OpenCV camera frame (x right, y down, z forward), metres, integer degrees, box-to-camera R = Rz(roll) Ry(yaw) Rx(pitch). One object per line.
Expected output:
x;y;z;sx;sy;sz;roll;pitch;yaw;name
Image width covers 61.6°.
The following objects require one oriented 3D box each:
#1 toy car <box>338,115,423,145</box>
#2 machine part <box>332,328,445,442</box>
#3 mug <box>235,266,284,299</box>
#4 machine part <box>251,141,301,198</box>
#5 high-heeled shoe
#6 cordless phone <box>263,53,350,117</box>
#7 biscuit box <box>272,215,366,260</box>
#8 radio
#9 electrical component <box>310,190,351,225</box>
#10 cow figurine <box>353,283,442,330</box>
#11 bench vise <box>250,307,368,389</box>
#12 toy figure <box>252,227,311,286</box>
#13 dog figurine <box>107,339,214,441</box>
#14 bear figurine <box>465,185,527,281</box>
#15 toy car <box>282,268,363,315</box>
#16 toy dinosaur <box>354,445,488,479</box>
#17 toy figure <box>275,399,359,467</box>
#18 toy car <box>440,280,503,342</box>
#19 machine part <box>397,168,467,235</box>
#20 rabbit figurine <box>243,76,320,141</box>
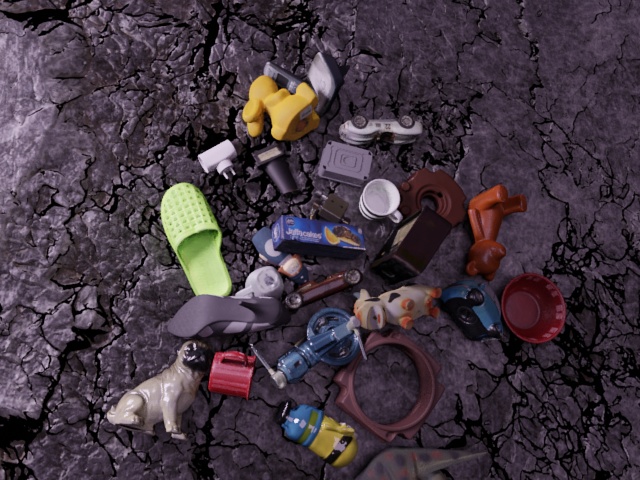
0.144;-0.260;1.284;0.202;0.073;0.056;-3;76;-11;toy car
0.145;0.305;1.139;0.201;0.087;0.201;40;73;0;machine part
-0.126;0.095;1.131;0.109;0.107;0.081;-17;78;-16;mug
-0.095;-0.157;1.237;0.084;0.039;0.139;-31;81;-24;machine part
-0.185;0.165;1.107;0.249;0.145;0.086;-17;61;31;high-heeled shoe
-0.037;-0.383;1.244;0.184;0.146;0.089;27;65;-6;cordless phone
-0.002;-0.004;1.170;0.202;0.063;0.059;7;63;-26;biscuit box
0.186;0.018;1.144;0.073;0.229;0.131;35;78;1;radio
0.023;-0.063;1.232;0.102;0.045;0.078;27;45;-6;electrical component
0.156;0.142;1.162;0.195;0.127;0.085;-15;107;-38;cow figurine
0.004;0.206;1.069;0.224;0.240;0.129;-20;77;-30;bench vise
-0.083;0.040;1.181;0.154;0.058;0.064;45;111;1;toy figure
-0.313;0.283;1.068;0.172;0.121;0.190;14;60;-10;dog figurine
0.399;-0.011;1.241;0.120;0.132;0.196;19;65;-33;bear figurine
-0.001;0.108;1.160;0.202;0.089;0.053;-20;81;-13;toy car
0.141;0.498;1.080;0.405;0.131;0.192;-38;86;-22;toy dinosaur
-0.006;0.392;1.094;0.180;0.082;0.089;27;84;-7;toy figure
0.354;0.147;1.209;0.161;0.109;0.103;50;56;-5;toy car
0.260;-0.084;1.271;0.179;0.056;0.179;3;76;-11;machine part
-0.105;-0.306;1.248;0.162;0.121;0.173;-40;72;-7;rabbit figurine
